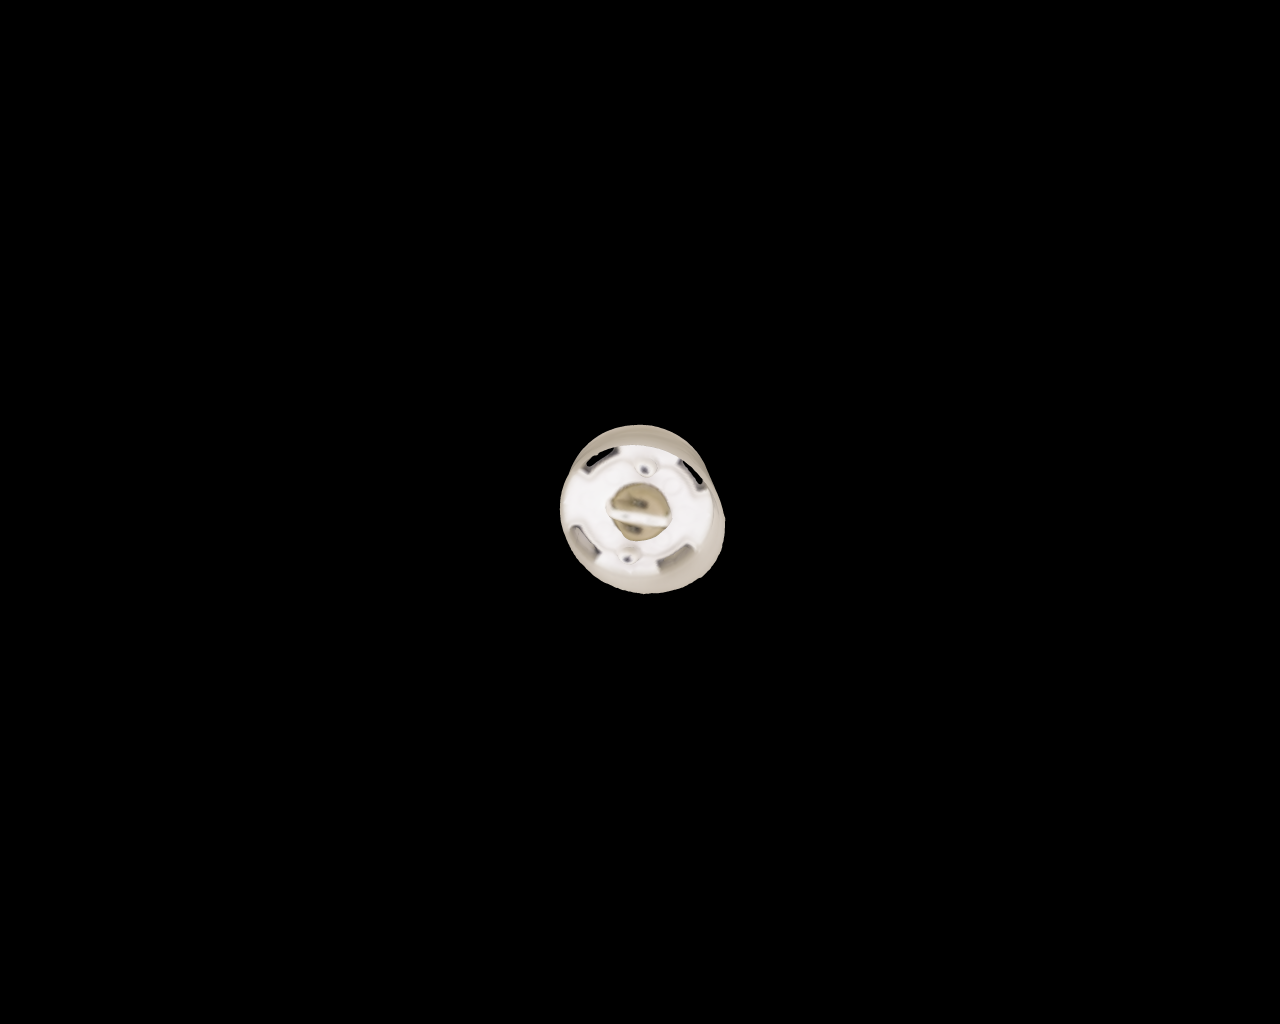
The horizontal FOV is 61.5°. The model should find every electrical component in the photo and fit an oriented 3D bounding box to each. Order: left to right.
[{"bbox_3d":[0.001,-0.003,0.650,0.099,0.099,0.064,0,25,0],"label":"electrical component"}]
